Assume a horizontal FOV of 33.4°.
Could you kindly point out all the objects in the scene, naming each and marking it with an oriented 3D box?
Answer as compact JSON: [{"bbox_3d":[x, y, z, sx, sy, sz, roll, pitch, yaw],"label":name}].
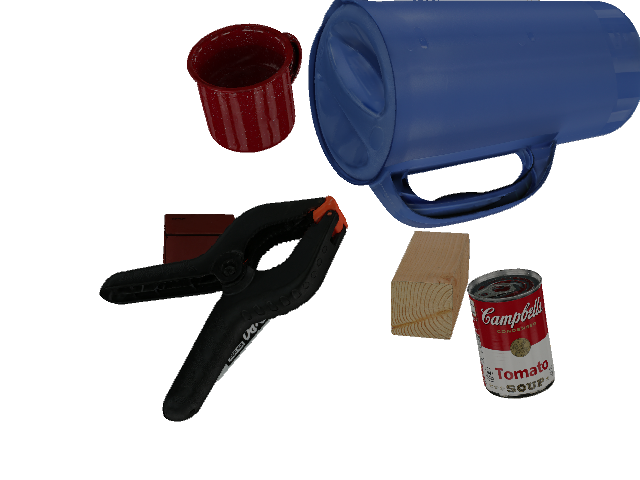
[{"bbox_3d":[0.177,0.086,0.987,0.068,0.102,0.068,-11,18,3],"label":"soup can"},{"bbox_3d":[0.170,0.064,1.628,0.091,0.090,0.206,4,22,13],"label":"wood block"},{"bbox_3d":[-0.059,-0.141,0.960,0.093,0.081,0.117,28,57,28],"label":"mug"},{"bbox_3d":[-0.128,0.005,1.140,0.078,0.051,0.053,0,25,-9],"label":"foam brick"},{"bbox_3d":[0.124,-0.111,0.810,0.242,0.149,0.145,-9,31,-25],"label":"pitcher"},{"bbox_3d":[-0.054,0.037,0.687,0.171,0.120,0.039,-29,-28,6],"label":"clamp"},{"bbox_3d":[-0.060,0.076,0.965,0.020,0.121,0.020,37,-19,14],"label":"marker"}]
